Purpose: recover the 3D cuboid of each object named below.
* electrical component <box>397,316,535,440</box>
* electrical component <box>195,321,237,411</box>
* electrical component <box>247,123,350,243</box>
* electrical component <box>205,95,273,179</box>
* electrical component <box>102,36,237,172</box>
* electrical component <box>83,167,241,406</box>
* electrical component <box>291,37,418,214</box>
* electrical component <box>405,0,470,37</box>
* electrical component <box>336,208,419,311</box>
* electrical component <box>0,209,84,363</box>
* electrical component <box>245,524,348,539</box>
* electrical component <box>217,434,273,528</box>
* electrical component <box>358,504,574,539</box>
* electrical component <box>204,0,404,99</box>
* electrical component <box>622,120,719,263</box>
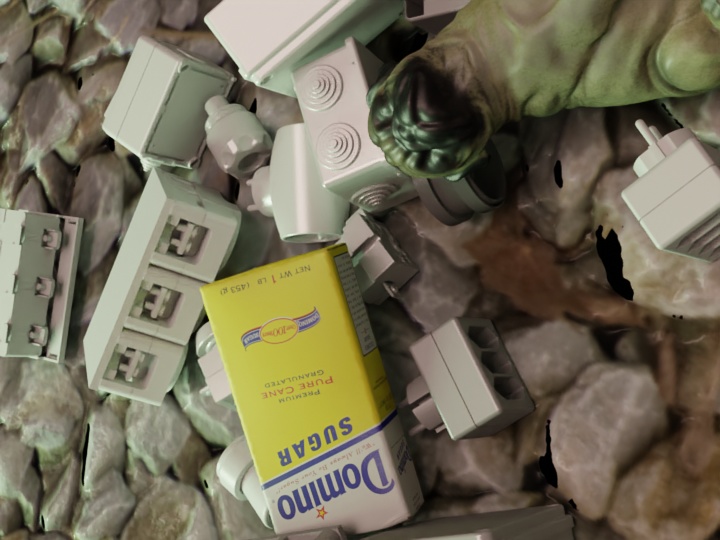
[{"bbox_3d":[0.055,0.076,0.670,0.077,0.047,0.065,-36,66,27],"label":"electrical component"},{"bbox_3d":[-0.089,0.064,0.771,0.066,0.048,0.055,-32,66,7],"label":"electrical component"},{"bbox_3d":[-0.049,-0.058,0.759,0.079,0.043,0.077,-7,81,34],"label":"electrical component"},{"bbox_3d":[-0.094,-0.102,0.794,0.043,0.043,0.062,-44,62,24],"label":"electrical component"},{"bbox_3d":[-0.152,-0.123,0.825,0.061,0.062,0.096,34,105,32],"label":"electrical component"},{"bbox_3d":[-0.146,0.012,0.794,0.150,0.062,0.089,-66,23,12],"label":"electrical component"},{"bbox_3d":[0.002,-0.089,0.693,0.048,0.100,0.099,-22,73,19],"label":"electrical component"},{"bbox_3d":[0.085,-0.208,0.670,0.109,0.056,0.108,-4,83,35],"label":"electrical component"},{"bbox_3d":[0.000,0.000,0.718,0.055,0.048,0.066,-44,63,16],"label":"electrical component"},{"bbox_3d":[-0.278,0.011,0.901,0.079,0.063,0.121,8,91,35],"label":"electrical component"},{"bbox_3d":[-0.032,0.261,0.664,0.105,0.060,0.186,-18,99,33],"label":"electrical component"},{"bbox_3d":[-0.067,0.146,0.751,0.055,0.045,0.045,34,105,33],"label":"electrical component"},{"bbox_3d":[0.058,0.176,0.623,0.109,0.109,0.056,-16,80,33],"label":"electrical component"},{"bbox_3d":[-0.030,-0.169,0.700,0.109,0.109,0.056,-38,85,13],"label":"electrical component"},{"bbox_3d":[0.173,-0.050,0.578,0.047,0.083,0.075,-41,64,26],"label":"electrical component"}]
